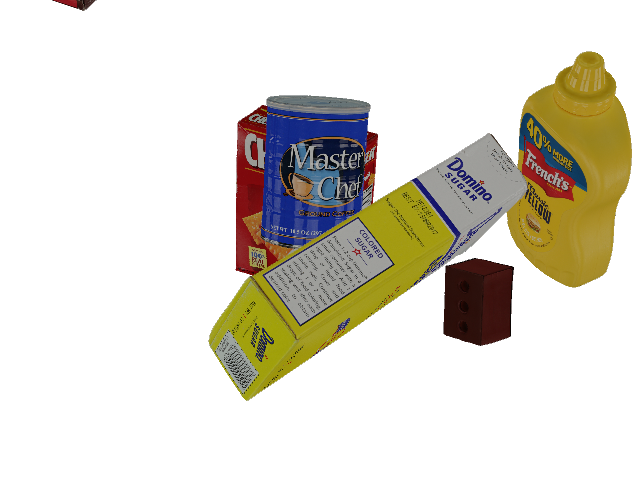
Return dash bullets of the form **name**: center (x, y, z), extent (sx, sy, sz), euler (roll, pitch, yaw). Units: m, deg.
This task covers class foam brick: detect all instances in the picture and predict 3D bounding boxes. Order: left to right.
- **foam brick**: center (0.164, 0.063, 1.107), extent (0.051, 0.078, 0.053), euler (-14, 20, -42)

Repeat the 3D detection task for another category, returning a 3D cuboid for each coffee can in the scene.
- **coffee can**: center (-0.006, -0.070, 1.065), extent (0.103, 0.140, 0.103), euler (3, 13, -1)

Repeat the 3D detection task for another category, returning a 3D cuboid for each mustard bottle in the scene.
- **mustard bottle**: center (0.183, -0.058, 0.778), extent (0.058, 0.096, 0.192), euler (-21, -38, -15)

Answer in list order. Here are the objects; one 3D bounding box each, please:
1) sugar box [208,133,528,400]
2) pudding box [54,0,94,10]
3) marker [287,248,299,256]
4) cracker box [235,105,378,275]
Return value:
- **sugar box**: center (0.027, 0.013, 0.578), extent (0.176, 0.048, 0.093), euler (-29, -12, -30)
- **pudding box**: center (-0.194, -0.223, 0.805), extent (0.090, 0.039, 0.113), euler (19, 38, 5)
- **marker**: center (-0.018, 0.042, 0.833), extent (0.020, 0.020, 0.121), euler (0, 28, 0)
- **cracker box**: center (-0.022, -0.043, 1.329), extent (0.164, 0.214, 0.072), euler (17, 33, 22)
